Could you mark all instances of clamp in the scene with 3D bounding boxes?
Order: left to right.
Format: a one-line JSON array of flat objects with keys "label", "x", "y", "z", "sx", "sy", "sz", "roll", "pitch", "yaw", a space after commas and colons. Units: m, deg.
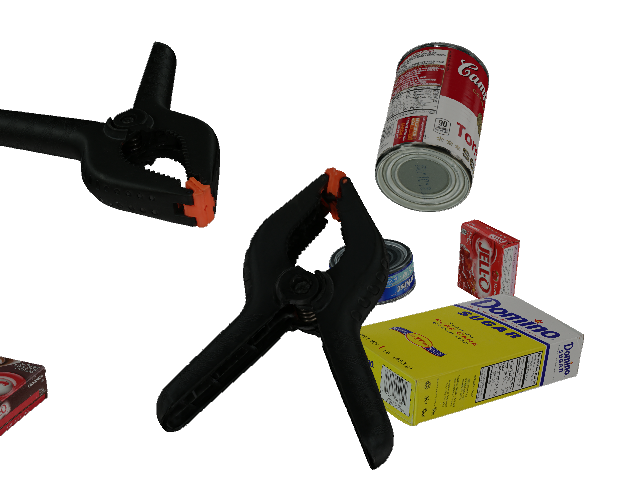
[{"label": "clamp", "x": -0.126, "y": -0.076, "z": 0.744, "sx": 0.164, "sy": 0.036, "sz": 0.210, "roll": -33, "pitch": 46, "yaw": -29}, {"label": "clamp", "x": 0.000, "y": 0.040, "z": 0.560, "sx": 0.120, "sy": 0.171, "sz": 0.039, "roll": 18, "pitch": -27, "yaw": 12}]

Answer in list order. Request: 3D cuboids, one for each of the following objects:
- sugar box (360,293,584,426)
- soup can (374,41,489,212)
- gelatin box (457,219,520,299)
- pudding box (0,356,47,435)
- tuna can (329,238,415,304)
[{"label": "sugar box", "x": 0.112, "y": 0.088, "z": 0.839, "sx": 0.175, "sy": 0.048, "sz": 0.093, "roll": -13, "pitch": 28, "yaw": -33}, {"label": "soup can", "x": 0.078, "y": -0.079, "z": 0.743, "sx": 0.068, "sy": 0.102, "sz": 0.068, "roll": 9, "pitch": -37, "yaw": 7}, {"label": "gelatin box", "x": 0.199, "y": 0.028, "z": 1.277, "sx": 0.030, "sy": 0.089, "sz": 0.073, "roll": -18, "pitch": 32, "yaw": -31}, {"label": "pudding box", "x": -0.316, "y": 0.137, "z": 0.952, "sx": 0.114, "sy": 0.039, "sz": 0.090, "roll": 7, "pitch": 22, "yaw": 20}, {"label": "tuna can", "x": 0.052, "y": 0.030, "z": 1.070, "sx": 0.086, "sy": 0.034, "sz": 0.086, "roll": -6, "pitch": 25, "yaw": 3}]
